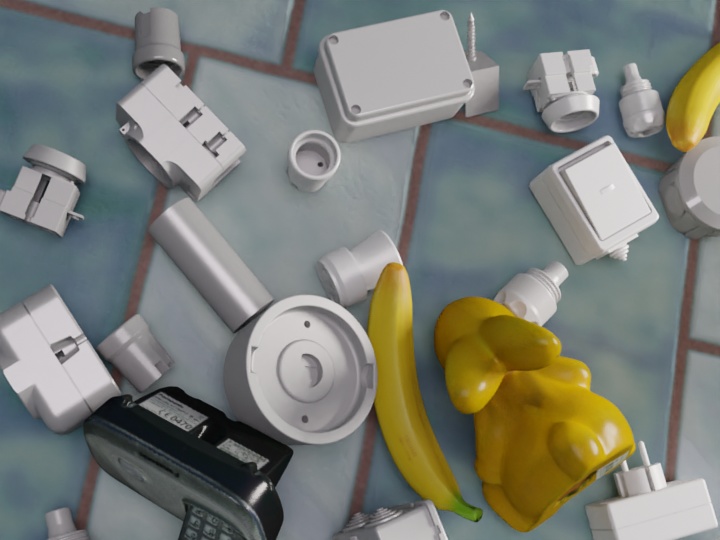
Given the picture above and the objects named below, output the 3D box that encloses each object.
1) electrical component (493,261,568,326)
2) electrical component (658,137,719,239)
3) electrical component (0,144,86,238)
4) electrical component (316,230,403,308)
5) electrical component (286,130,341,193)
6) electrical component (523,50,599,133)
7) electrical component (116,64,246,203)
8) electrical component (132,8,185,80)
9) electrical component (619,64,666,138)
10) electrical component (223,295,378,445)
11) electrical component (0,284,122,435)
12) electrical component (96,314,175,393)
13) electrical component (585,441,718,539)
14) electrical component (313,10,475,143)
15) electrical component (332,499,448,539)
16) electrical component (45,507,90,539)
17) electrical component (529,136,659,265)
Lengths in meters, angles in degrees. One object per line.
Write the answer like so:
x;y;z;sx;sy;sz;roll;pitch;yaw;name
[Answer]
0.139;0.019;0.851;0.062;0.043;0.043;-43;88;-18;electrical component
0.294;-0.066;0.896;0.080;0.051;0.080;2;77;-10;electrical component
-0.233;-0.060;0.796;0.066;0.048;0.055;22;82;-6;electrical component
0.000;0.000;0.828;0.055;0.045;0.045;-25;83;-15;electrical component
-0.038;-0.083;0.838;0.040;0.046;0.040;2;77;-10;electrical component
0.171;-0.148;0.894;0.066;0.048;0.055;-7;72;-12;electrical component
-0.140;-0.100;0.818;0.089;0.050;0.056;46;74;-3;electrical component
-0.158;-0.176;0.840;0.040;0.040;0.046;-2;72;-11;electrical component
0.236;-0.145;0.911;0.035;0.035;0.061;-9;77;-13;electrical component
-0.048;0.077;0.788;0.108;0.060;0.108;11;70;-31;electrical component
-0.220;0.067;0.766;0.059;0.053;0.095;-33;85;-16;electrical component
-0.163;0.062;0.786;0.040;0.040;0.046;-41;93;-16;electrical component
0.219;0.171;0.832;0.083;0.047;0.075;-12;80;-13;electrical component
0.027;-0.155;0.861;0.113;0.057;0.078;-15;81;-14;electrical component
0.028;0.215;0.759;0.048;0.100;0.099;-18;81;-27;electrical component
-0.203;0.197;0.746;0.048;0.048;0.062;-15;74;-14;electrical component
0.193;-0.051;0.868;0.062;0.061;0.096;-29;84;-15;electrical component
